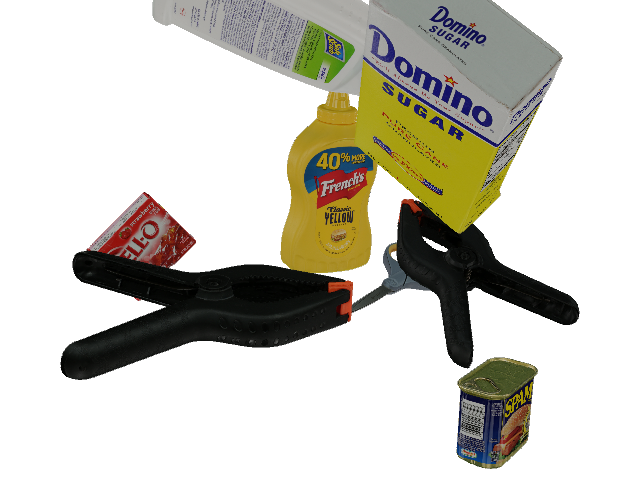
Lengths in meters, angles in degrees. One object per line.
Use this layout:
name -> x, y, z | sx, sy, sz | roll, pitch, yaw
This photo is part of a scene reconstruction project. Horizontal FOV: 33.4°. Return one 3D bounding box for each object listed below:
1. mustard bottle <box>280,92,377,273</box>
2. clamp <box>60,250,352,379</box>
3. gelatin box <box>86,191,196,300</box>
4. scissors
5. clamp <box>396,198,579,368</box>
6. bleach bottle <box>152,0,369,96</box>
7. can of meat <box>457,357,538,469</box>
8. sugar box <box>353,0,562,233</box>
mustard bottle -> 0.012, -0.064, 1.106 | 0.096, 0.192, 0.058 | -5, 21, -24
clamp -> -0.083, 0.042, 0.764 | 0.209, 0.036, 0.165 | -4, 25, -16
gelatin box -> -0.186, 0.007, 1.112 | 0.073, 0.089, 0.030 | 47, -6, -28
scissors -> 0.077, 0.042, 1.287 | 0.201, 0.016, 0.096 | -10, 41, -41
clamp -> 0.125, 0.026, 0.861 | 0.120, 0.039, 0.171 | -7, 47, -25
bleach bottle -> -0.013, -0.169, 0.869 | 0.251, 0.068, 0.103 | 30, -35, 6
can of meat -> 0.183, 0.180, 1.116 | 0.058, 0.084, 0.101 | 12, 19, 32
sugar box -> 0.067, -0.073, 0.586 | 0.093, 0.048, 0.176 | 41, -12, 13
